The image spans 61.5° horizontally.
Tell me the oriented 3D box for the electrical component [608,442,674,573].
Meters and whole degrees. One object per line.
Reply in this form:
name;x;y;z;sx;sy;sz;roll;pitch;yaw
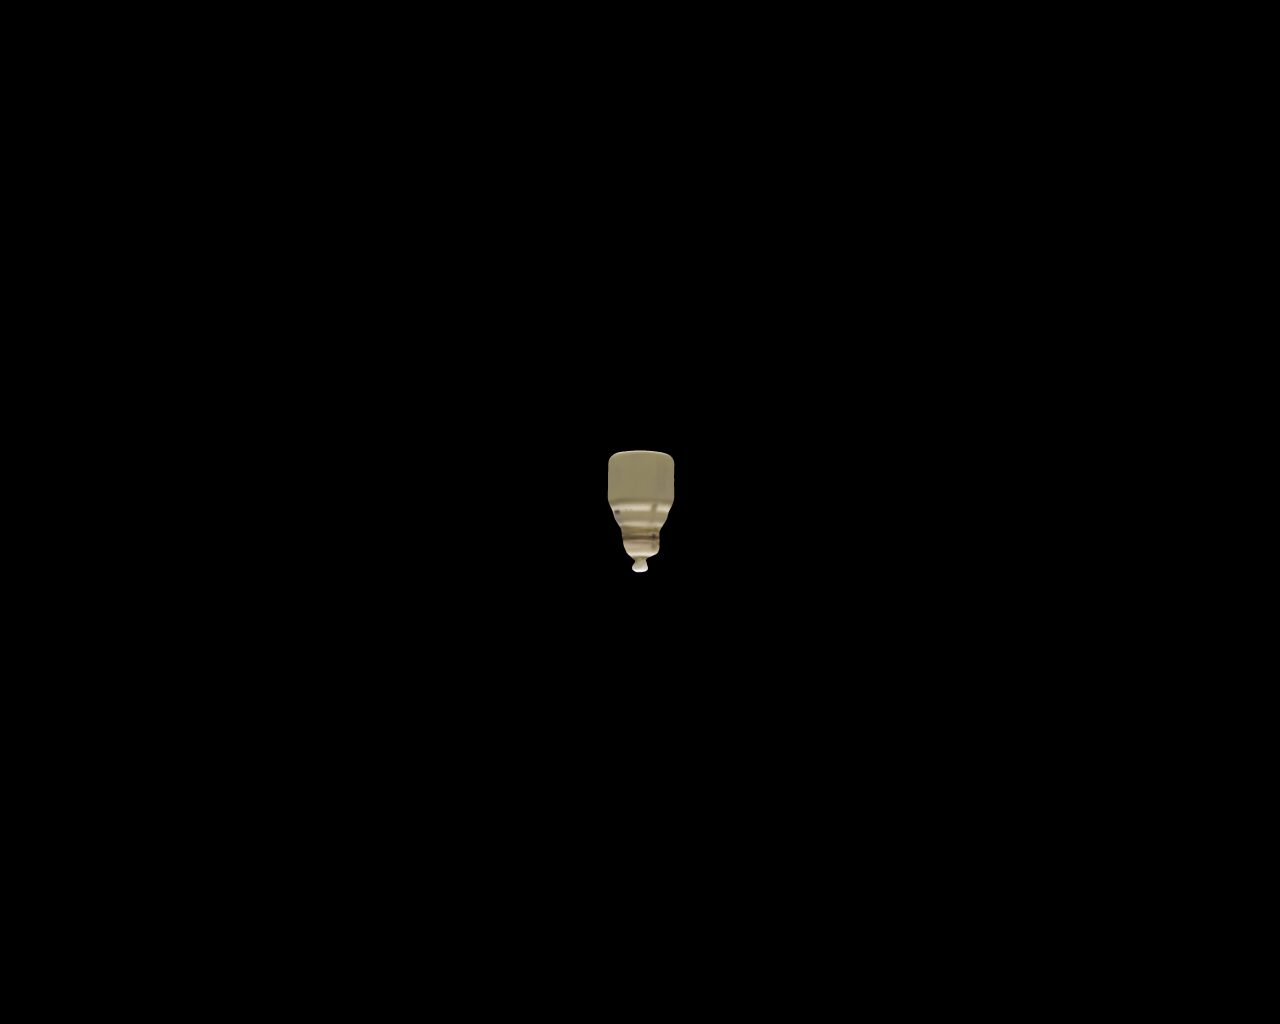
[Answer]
electrical component;0.001;-0.003;0.650;0.040;0.078;0.040;0;-5;0
